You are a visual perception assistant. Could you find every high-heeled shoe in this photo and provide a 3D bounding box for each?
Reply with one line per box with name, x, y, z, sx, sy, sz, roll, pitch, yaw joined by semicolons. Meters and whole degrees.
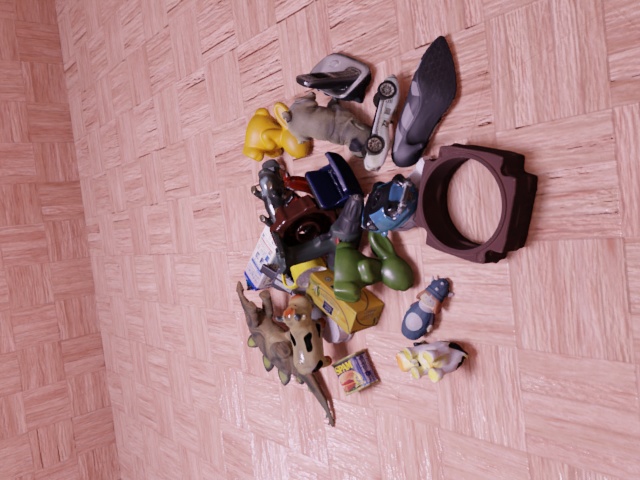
high-heeled shoe;0.200;-0.267;1.076;0.145;0.086;0.248;-165;89;-79

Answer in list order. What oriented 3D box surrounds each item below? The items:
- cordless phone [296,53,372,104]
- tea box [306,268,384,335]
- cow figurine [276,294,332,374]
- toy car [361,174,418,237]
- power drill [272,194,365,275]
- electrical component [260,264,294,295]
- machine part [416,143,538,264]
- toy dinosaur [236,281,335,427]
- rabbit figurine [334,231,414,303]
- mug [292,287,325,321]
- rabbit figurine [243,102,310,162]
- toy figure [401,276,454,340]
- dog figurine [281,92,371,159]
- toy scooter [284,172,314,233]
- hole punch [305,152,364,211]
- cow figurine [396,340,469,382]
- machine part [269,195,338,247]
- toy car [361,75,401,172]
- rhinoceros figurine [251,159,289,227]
cordless phone;0.005;-0.354;1.175;0.147;0.184;0.088;39;129;38
tea box;0.057;0.139;1.275;0.170;0.098;0.068;39;125;36
cow figurine;-0.041;0.226;1.293;0.086;0.127;0.194;-7;92;28
toy car;0.160;-0.067;1.107;0.162;0.103;0.109;-26;44;63
power drill;-0.003;-0.004;1.220;0.231;0.207;0.086;90;157;-50
electrical component;-0.101;0.099;1.453;0.119;0.048;0.074;29;124;10
machine part;0.279;-0.068;0.984;0.202;0.087;0.200;24;115;47
toy dinosaur;-0.101;0.299;1.468;0.472;0.105;0.198;50;149;22
rabbit figurine;0.119;0.064;1.174;0.121;0.170;0.159;78;-165;-68
mug;-0.029;0.176;1.402;0.110;0.081;0.107;-161;61;-69
rabbit figurine;-0.095;-0.270;1.387;0.173;0.122;0.162;24;106;29
toy figure;0.221;0.143;1.117;0.064;0.058;0.154;25;121;1
dog figurine;0.026;-0.244;1.189;0.191;0.172;0.121;41;137;46
toy scooter;-0.044;-0.101;1.322;0.183;0.135;0.075;-57;17;35
hole punch;0.045;-0.136;1.220;0.092;0.116;0.142;-45;67;42
cow figurine;0.227;0.240;1.111;0.167;0.098;0.068;-22;87;68
machine part;-0.032;-0.027;1.287;0.179;0.179;0.056;-66;34;33
toy car;0.128;-0.241;1.108;0.073;0.056;0.201;123;160;-85
rhinoceros figurine;-0.120;-0.125;1.424;0.073;0.112;0.190;-23;74;33
